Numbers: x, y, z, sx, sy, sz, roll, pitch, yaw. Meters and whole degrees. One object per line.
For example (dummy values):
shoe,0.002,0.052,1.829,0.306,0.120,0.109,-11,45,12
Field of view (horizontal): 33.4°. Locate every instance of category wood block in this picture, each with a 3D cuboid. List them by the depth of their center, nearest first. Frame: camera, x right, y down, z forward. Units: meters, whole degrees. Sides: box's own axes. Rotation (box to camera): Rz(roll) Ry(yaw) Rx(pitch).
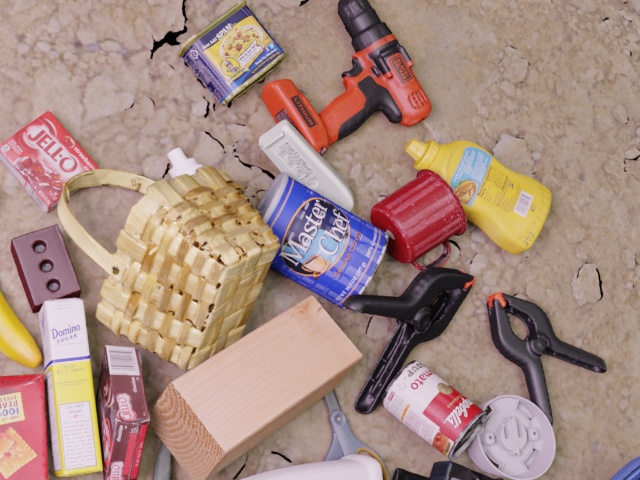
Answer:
wood block,-0.067,0.155,1.123,0.205,0.090,0.091,-30,73,-40

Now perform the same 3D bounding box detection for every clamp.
clamp,0.103,0.084,1.227,0.209,0.036,0.164,-38,135,-28
clamp,0.259,0.141,1.301,0.171,0.039,0.120,42,62,0

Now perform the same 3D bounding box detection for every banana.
banana,-0.346,0.045,1.112,0.037,0.070,0.198,-17,89,-58

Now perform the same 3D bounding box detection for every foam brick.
foam brick,-0.293,0.032,1.136,0.053,0.051,0.078,-20,84,-21

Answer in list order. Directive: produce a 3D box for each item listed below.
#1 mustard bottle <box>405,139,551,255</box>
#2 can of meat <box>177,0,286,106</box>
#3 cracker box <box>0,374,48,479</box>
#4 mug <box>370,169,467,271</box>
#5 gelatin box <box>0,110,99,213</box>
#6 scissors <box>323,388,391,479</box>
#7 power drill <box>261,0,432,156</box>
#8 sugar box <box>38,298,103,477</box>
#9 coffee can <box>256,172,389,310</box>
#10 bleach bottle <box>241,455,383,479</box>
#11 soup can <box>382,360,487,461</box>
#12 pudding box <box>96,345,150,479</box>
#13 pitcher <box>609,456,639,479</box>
mustard bottle,0.188,-0.068,1.315,0.191,0.058,0.096,31,66,-9
can of meat,-0.102,-0.219,1.256,0.102,0.058,0.084,-41,95,-21
cracker box,-0.353,0.245,1.056,0.164,0.072,0.214,-1,79,-18
mug,0.118,-0.015,1.270,0.081,0.093,0.117,-33,117,-17
gelatin box,-0.299,-0.087,1.174,0.073,0.030,0.089,-41,92,-22
scissors,0.008,0.221,1.211,0.096,0.016,0.202,-31,88,-22
power drill,0.025,-0.194,1.291,0.187,0.057,0.184,-31,89,-22
sugar box,-0.257,0.153,1.097,0.048,0.093,0.176,-3,79,-20
coffee can,-0.008,0.001,1.210,0.140,0.103,0.102,30,70,-10
bleach bottle,-0.047,0.275,1.089,0.250,0.068,0.102,7,80,-40
soup can,0.129,0.192,1.210,0.102,0.068,0.068,37,66,23
pudding box,-0.203,0.176,1.085,0.039,0.090,0.113,5,34,-19
pitcher,0.356,0.377,1.232,0.242,0.145,0.149,-33,56,-19
